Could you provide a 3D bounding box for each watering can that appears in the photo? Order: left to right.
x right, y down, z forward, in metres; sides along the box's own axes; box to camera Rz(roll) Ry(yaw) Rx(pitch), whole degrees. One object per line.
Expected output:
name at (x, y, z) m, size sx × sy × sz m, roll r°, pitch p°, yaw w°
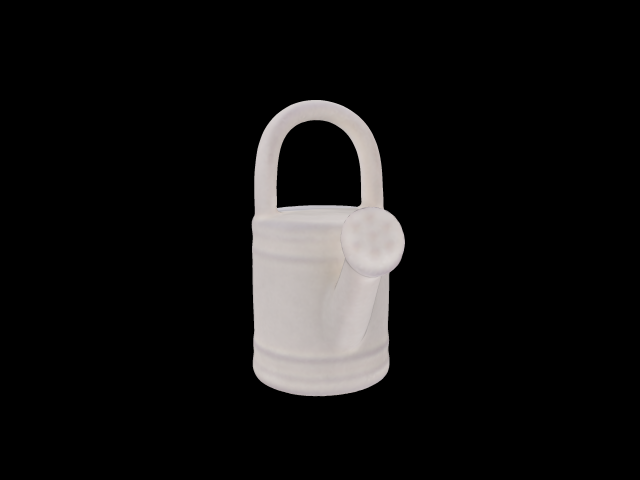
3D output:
watering can at (0.006, 0.001, 0.401) m, size 0.101 × 0.194 × 0.172 m, roll -9°, pitch 14°, yaw -40°
